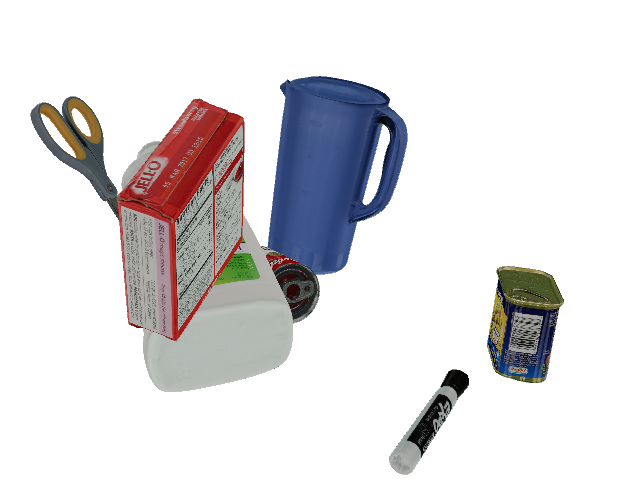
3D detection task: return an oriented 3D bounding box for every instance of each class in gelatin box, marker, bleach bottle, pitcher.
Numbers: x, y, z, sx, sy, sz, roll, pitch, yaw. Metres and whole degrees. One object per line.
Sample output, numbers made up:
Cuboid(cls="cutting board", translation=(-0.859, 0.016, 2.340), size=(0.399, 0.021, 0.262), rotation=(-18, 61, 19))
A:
Cuboid(cls="gelatin box", translation=(-0.064, -0.009, 0.497), size=(0.030, 0.089, 0.073), rotation=(19, 49, 12))
Cuboid(cls="marker", translation=(0.083, 0.131, 0.790), size=(0.020, 0.020, 0.120), rotation=(0, 24, 30))
Cuboid(cls="bleach bottle", translation=(-0.103, 0.001, 0.780), size=(0.102, 0.068, 0.251), rotation=(-10, 37, -17))
Cuboid(cls="pitcher", translation=(0.011, -0.081, 1.369), size=(0.144, 0.243, 0.149), rotation=(5, 21, -16))

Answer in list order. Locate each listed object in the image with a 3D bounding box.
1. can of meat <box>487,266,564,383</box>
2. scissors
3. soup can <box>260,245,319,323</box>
Cuboid(cls="can of meat", translation=(0.199, 0.082, 1.051), size=(0.057, 0.084, 0.102), rotation=(7, 17, 1))
Cuboid(cls="scissors", translation=(-0.218, -0.067, 1.093), size=(0.016, 0.201, 0.096), rotation=(-26, 27, 27))
Cuboid(cls="soup can", translation=(-0.053, 0.048, 1.192), size=(0.068, 0.068, 0.102), rotation=(0, 11, -27))
